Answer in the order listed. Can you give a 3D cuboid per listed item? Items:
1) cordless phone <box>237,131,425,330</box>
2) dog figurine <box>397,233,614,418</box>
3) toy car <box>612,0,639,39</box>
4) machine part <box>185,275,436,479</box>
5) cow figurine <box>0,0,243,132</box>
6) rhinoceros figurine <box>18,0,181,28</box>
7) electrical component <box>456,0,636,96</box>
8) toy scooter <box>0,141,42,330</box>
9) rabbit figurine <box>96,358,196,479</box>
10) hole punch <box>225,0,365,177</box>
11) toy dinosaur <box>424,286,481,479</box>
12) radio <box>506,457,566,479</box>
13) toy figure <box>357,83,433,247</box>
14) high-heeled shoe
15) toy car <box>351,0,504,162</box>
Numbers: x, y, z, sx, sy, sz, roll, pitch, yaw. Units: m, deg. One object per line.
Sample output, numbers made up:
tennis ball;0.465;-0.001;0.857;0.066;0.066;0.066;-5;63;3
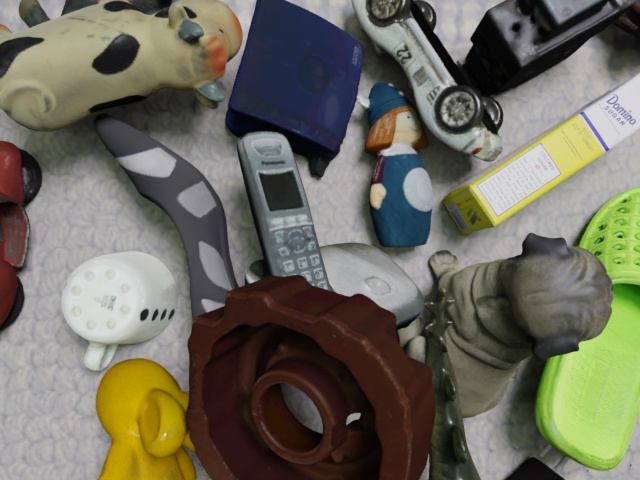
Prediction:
cordless phone;0.000;-0.002;0.451;0.146;0.089;0.184;-11;85;-37
dog figurine;0.132;0.084;0.418;0.121;0.190;0.172;11;87;-1
toy car;0.264;-0.247;0.497;0.202;0.089;0.053;48;119;0
machine part;-0.010;0.108;0.351;0.180;0.056;0.179;9;108;30
cow figurine;-0.154;-0.142;0.419;0.195;0.085;0.127;-22;47;-13
rhinoceros figurine;-0.179;-0.229;0.490;0.112;0.073;0.190;36;87;2
electrical component;0.192;-0.184;0.466;0.115;0.134;0.058;-32;87;-1
toy scooter;-0.294;0.002;0.441;0.075;0.135;0.183;12;87;-2
rabbit figurine;-0.147;0.174;0.433;0.162;0.121;0.173;-33;53;31
hole punch;-0.022;-0.142;0.483;0.116;0.092;0.142;14;82;-4
toy dinosaur;0.105;0.266;0.402;0.105;0.198;0.471;-10;88;-6
radio;0.247;0.301;0.434;0.073;0.131;0.229;-41;88;-5
toy figure;0.072;-0.071;0.494;0.058;0.064;0.154;-5;90;23
high-heeled shoe;-0.128;0.018;0.464;0.248;0.086;0.145;40;81;-7
toy car;0.097;-0.153;0.478;0.056;0.073;0.202;-36;75;30
